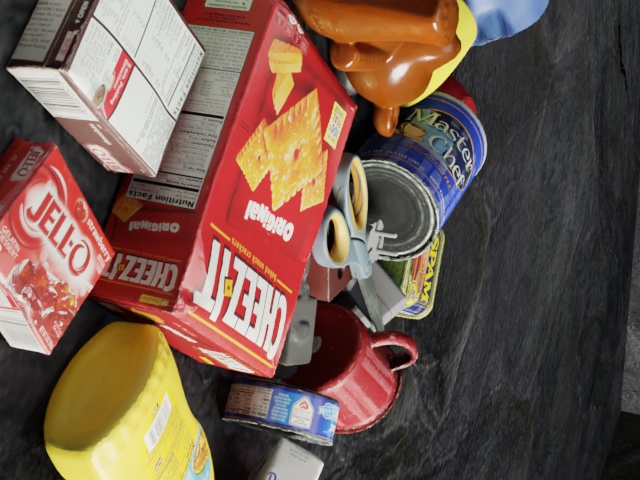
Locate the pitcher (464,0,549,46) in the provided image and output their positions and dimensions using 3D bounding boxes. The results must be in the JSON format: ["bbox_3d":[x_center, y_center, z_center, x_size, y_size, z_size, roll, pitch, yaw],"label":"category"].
[{"bbox_3d":[0.124,-0.310,0.962,0.145,0.149,0.242,-48,142,-21],"label":"pitcher"}]

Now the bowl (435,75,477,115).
[{"bbox_3d":[0.124,-0.107,1.114,0.162,0.055,0.162,10,90,-68],"label":"bowl"}]

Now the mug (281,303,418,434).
[{"bbox_3d":[0.023,0.101,0.888,0.081,0.117,0.093,52,28,-53],"label":"mug"}]

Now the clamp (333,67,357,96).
[{"bbox_3d":[0.046,-0.234,0.840,0.164,0.036,0.210,-40,137,-11],"label":"clamp"}]

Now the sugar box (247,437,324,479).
[{"bbox_3d":[-0.057,0.242,0.790,0.176,0.048,0.093,-61,-177,-34],"label":"sugar box"}]

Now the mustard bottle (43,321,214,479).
[{"bbox_3d":[-0.106,0.145,0.666,0.191,0.058,0.096,75,27,-44],"label":"mustard bottle"}]

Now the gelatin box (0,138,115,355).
[{"bbox_3d":[-0.148,0.004,0.551,0.089,0.030,0.073,74,34,-46],"label":"gelatin box"}]

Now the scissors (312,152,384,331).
[{"bbox_3d":[0.024,0.026,0.844,0.096,0.016,0.202,-55,146,-46],"label":"scissors"}]

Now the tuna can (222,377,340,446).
[{"bbox_3d":[-0.029,0.129,0.807,0.086,0.086,0.033,42,59,-63],"label":"tuna can"}]

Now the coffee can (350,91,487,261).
[{"bbox_3d":[0.083,-0.060,0.971,0.140,0.103,0.103,-52,144,-48],"label":"coffee can"}]

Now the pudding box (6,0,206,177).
[{"bbox_3d":[-0.112,-0.100,0.586,0.113,0.039,0.090,57,47,-60],"label":"pudding box"}]

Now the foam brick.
[{"bbox_3d":[-0.006,0.001,0.855,0.052,0.051,0.078,-41,135,-57],"label":"foam brick"}]

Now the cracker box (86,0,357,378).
[{"bbox_3d":[-0.054,-0.033,0.703,0.164,0.072,0.213,46,58,-62],"label":"cracker box"}]

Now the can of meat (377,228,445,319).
[{"bbox_3d":[0.078,0.022,1.055,0.083,0.058,0.102,22,78,-64],"label":"can of meat"}]
